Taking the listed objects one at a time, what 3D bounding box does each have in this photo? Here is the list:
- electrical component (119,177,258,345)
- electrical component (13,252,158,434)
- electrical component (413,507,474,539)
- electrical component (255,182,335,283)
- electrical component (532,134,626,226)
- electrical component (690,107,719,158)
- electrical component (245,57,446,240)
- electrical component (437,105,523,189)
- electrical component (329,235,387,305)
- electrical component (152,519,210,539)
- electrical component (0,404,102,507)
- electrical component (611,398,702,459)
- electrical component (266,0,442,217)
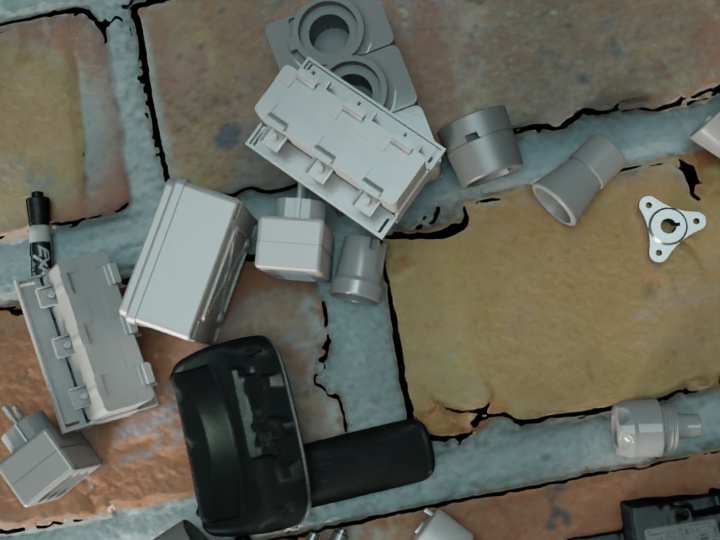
[{"bbox_3d":[-0.124,-0.003,0.800,0.056,0.108,0.108,19,85,4],"label":"electrical component"},{"bbox_3d":[-0.203,0.053,0.816,0.079,0.063,0.121,-14,80,-38],"label":"electrical component"},{"bbox_3d":[0.071,0.211,0.791,0.078,0.040,0.040,36,88,8],"label":"electrical component"},{"bbox_3d":[-0.046,-0.033,0.809,0.047,0.083,0.075,4,84,5],"label":"electrical component"},{"bbox_3d":[0.169,-0.071,0.817,0.065,0.044,0.044,-44,82,-6],"label":"electrical component"},{"bbox_3d":[0.288,-0.093,0.809,0.044,0.044,0.065,-44,87,-1],"label":"electrical component"},{"bbox_3d":[-0.012,-0.089,0.758,0.121,0.063,0.078,35,87,8],"label":"electrical component"},{"bbox_3d":[0.093,-0.093,0.819,0.055,0.055,0.047,-21,86,2],"label":"electrical component"},{"bbox_3d":[0.000,0.000,0.824,0.040,0.040,0.046,10,79,6],"label":"electrical component"},{"bbox_3d":[-0.121,0.232,0.779,0.064,0.099,0.099,-39,82,-7],"label":"electrical component"},{"bbox_3d":[-0.245,0.132,0.815,0.047,0.065,0.076,-38,82,0],"label":"electrical component"},{"bbox_3d":[0.218,0.115,0.788,0.062,0.043,0.043,-4,83,3],"label":"electrical component"},{"bbox_3d":[-0.004,-0.129,0.827,0.089,0.061,0.150,-21,82,2],"label":"electrical component"}]
